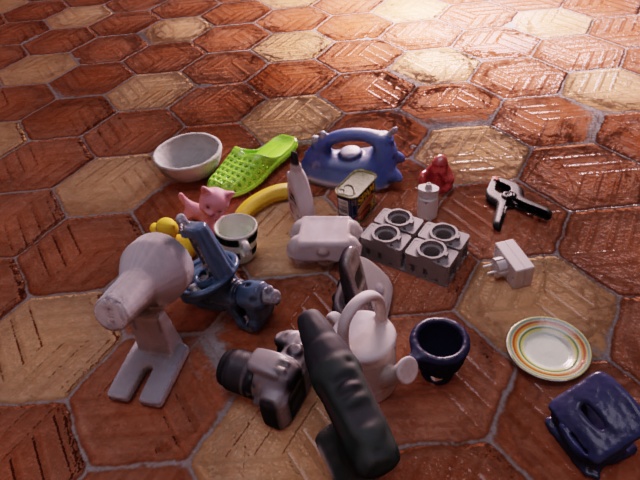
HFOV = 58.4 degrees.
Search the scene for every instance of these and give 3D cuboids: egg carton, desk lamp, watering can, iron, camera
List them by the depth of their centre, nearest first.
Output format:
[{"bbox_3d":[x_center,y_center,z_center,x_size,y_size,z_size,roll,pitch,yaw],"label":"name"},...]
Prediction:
[{"bbox_3d":[0.073,0.157,0.863,0.172,0.194,0.101,15,46,23],"label":"watering can"},{"bbox_3d":[-0.085,0.200,0.903,0.136,0.101,0.143,14,45,21],"label":"camera"},{"bbox_3d":[-0.280,0.123,0.927,0.117,0.214,0.203,4,42,11],"label":"desk lamp"},{"bbox_3d":[0.010,0.004,1.139,0.150,0.069,0.107,0,41,7],"label":"egg carton"},{"bbox_3d":[0.063,-0.198,1.308,0.258,0.142,0.118,3,42,10],"label":"iron"}]

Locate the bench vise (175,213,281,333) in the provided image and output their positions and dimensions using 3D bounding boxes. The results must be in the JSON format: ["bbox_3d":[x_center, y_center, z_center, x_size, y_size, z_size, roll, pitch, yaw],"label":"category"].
[{"bbox_3d":[-0.164,0.048,0.995,0.207,0.220,0.121,2,42,9],"label":"bench vise"}]

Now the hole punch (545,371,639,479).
[{"bbox_3d":[0.383,0.254,0.795,0.101,0.091,0.108,-18,43,-13],"label":"hole punch"}]

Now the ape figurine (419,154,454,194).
[{"bbox_3d":[0.261,-0.148,1.266,0.077,0.092,0.076,25,50,31],"label":"ape figurine"}]

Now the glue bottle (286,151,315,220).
[{"bbox_3d":[-0.046,-0.113,1.200,0.037,0.173,0.078,-23,44,-19],"label":"glue bottle"}]

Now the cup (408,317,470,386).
[{"bbox_3d":[0.174,0.189,0.890,0.118,0.095,0.091,-28,46,-23],"label":"cup"}]

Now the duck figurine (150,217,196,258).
[{"bbox_3d":[-0.303,-0.006,1.174,0.104,0.086,0.078,13,45,21],"label":"duck figurine"}]

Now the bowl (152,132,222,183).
[{"bbox_3d":[-0.314,-0.189,1.392,0.167,0.075,0.167,-3,41,3],"label":"bowl"}]

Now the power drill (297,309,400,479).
[{"bbox_3d":[0.031,0.232,0.771,0.076,0.209,0.229,-20,43,-15],"label":"power drill"}]

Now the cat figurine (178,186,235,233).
[{"bbox_3d":[-0.243,-0.075,1.221,0.127,0.118,0.067,8,43,15],"label":"cat figurine"}]

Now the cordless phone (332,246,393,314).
[{"bbox_3d":[0.071,0.065,0.974,0.094,0.185,0.147,6,43,14],"label":"cordless phone"}]
